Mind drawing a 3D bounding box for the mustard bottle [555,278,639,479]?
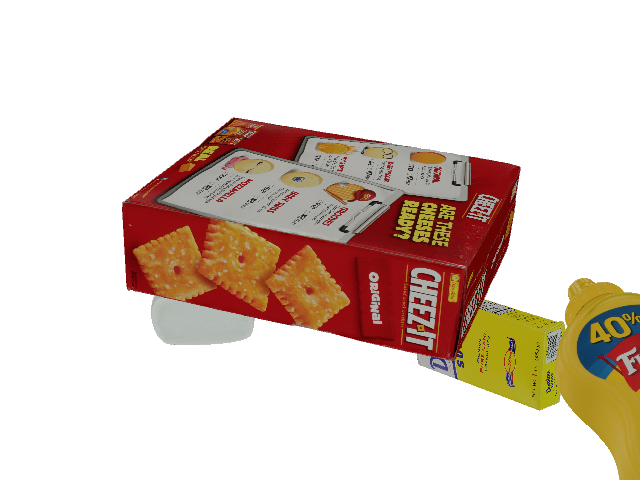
[{"bbox_3d":[0.190,0.083,0.612,0.096,0.058,0.192,-11,35,-9],"label":"mustard bottle"}]

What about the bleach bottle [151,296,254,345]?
[{"bbox_3d":[-0.113,0.003,1.123,0.102,0.068,0.251,-2,37,1],"label":"bleach bottle"}]

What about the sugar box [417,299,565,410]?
[{"bbox_3d":[0.186,0.117,1.190,0.177,0.093,0.048,14,19,43],"label":"sugar box"}]

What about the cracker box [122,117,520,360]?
[{"bbox_3d":[0.006,-0.008,0.688,0.214,0.072,0.164,12,28,17],"label":"cracker box"}]
